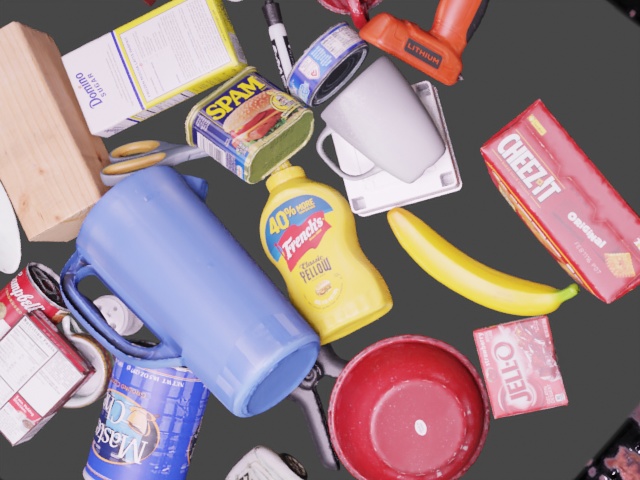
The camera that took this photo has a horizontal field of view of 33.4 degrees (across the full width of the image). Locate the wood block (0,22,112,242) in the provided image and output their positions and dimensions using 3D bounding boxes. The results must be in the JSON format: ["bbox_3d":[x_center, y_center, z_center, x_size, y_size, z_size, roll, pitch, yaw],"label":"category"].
[{"bbox_3d":[-0.290,-0.110,1.113,0.090,0.090,0.206,-28,84,10],"label":"wood block"}]

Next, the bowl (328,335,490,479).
[{"bbox_3d":[0.090,0.175,1.026,0.162,0.055,0.162,0,93,-4],"label":"bowl"}]

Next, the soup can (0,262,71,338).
[{"bbox_3d":[-0.318,0.081,1.129,0.102,0.068,0.068,-42,82,9],"label":"soup can"}]

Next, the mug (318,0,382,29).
[{"bbox_3d":[0.027,-0.265,1.050,0.093,0.081,0.117,-12,87,12],"label":"mug"}]

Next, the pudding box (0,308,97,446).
[{"bbox_3d":[-0.297,0.139,1.081,0.113,0.039,0.090,-44,85,9],"label":"pudding box"}]

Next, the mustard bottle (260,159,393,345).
[{"bbox_3d":[-0.007,0.001,1.059,0.096,0.058,0.192,-30,73,21],"label":"mustard bottle"}]

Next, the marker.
[{"bbox_3d":[-0.037,-0.189,1.095,0.020,0.020,0.121,-16,86,11],"label":"marker"}]

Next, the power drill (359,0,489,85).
[{"bbox_3d":[0.116,-0.256,1.006,0.184,0.057,0.188,26,102,-25],"label":"power drill"}]

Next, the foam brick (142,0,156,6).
[{"bbox_3d":[-0.190,-0.285,1.099,0.051,0.078,0.053,42,97,11],"label":"foam brick"}]

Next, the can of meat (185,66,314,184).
[{"bbox_3d":[-0.068,-0.112,1.057,0.084,0.057,0.102,37,60,22],"label":"can of meat"}]

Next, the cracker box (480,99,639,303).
[{"bbox_3d":[0.218,-0.028,0.939,0.072,0.213,0.164,-40,82,8],"label":"cracker box"}]

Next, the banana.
[{"bbox_3d":[0.152,0.028,1.035,0.198,0.037,0.070,23,127,17],"label":"banana"}]

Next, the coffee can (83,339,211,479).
[{"bbox_3d":[-0.171,0.182,1.079,0.103,0.102,0.140,17,93,12],"label":"coffee can"}]

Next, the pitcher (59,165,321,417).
[{"bbox_3d":[-0.123,0.058,1.025,0.243,0.144,0.149,45,110,22],"label":"pitcher"}]

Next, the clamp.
[{"bbox_3d":[0.002,0.132,1.076,0.120,0.039,0.171,-40,83,-5],"label":"clamp"}]

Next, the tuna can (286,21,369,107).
[{"bbox_3d":[0.008,-0.172,1.051,0.034,0.086,0.086,45,98,7],"label":"tuna can"}]

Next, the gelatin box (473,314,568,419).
[{"bbox_3d":[0.195,0.123,1.037,0.073,0.030,0.089,-13,86,12],"label":"gelatin box"}]

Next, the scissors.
[{"bbox_3d":[-0.134,-0.098,1.109,0.201,0.096,0.016,-19,118,-17],"label":"scissors"}]

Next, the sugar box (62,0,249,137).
[{"bbox_3d":[-0.172,-0.184,1.112,0.176,0.048,0.093,-23,85,14],"label":"sugar box"}]
